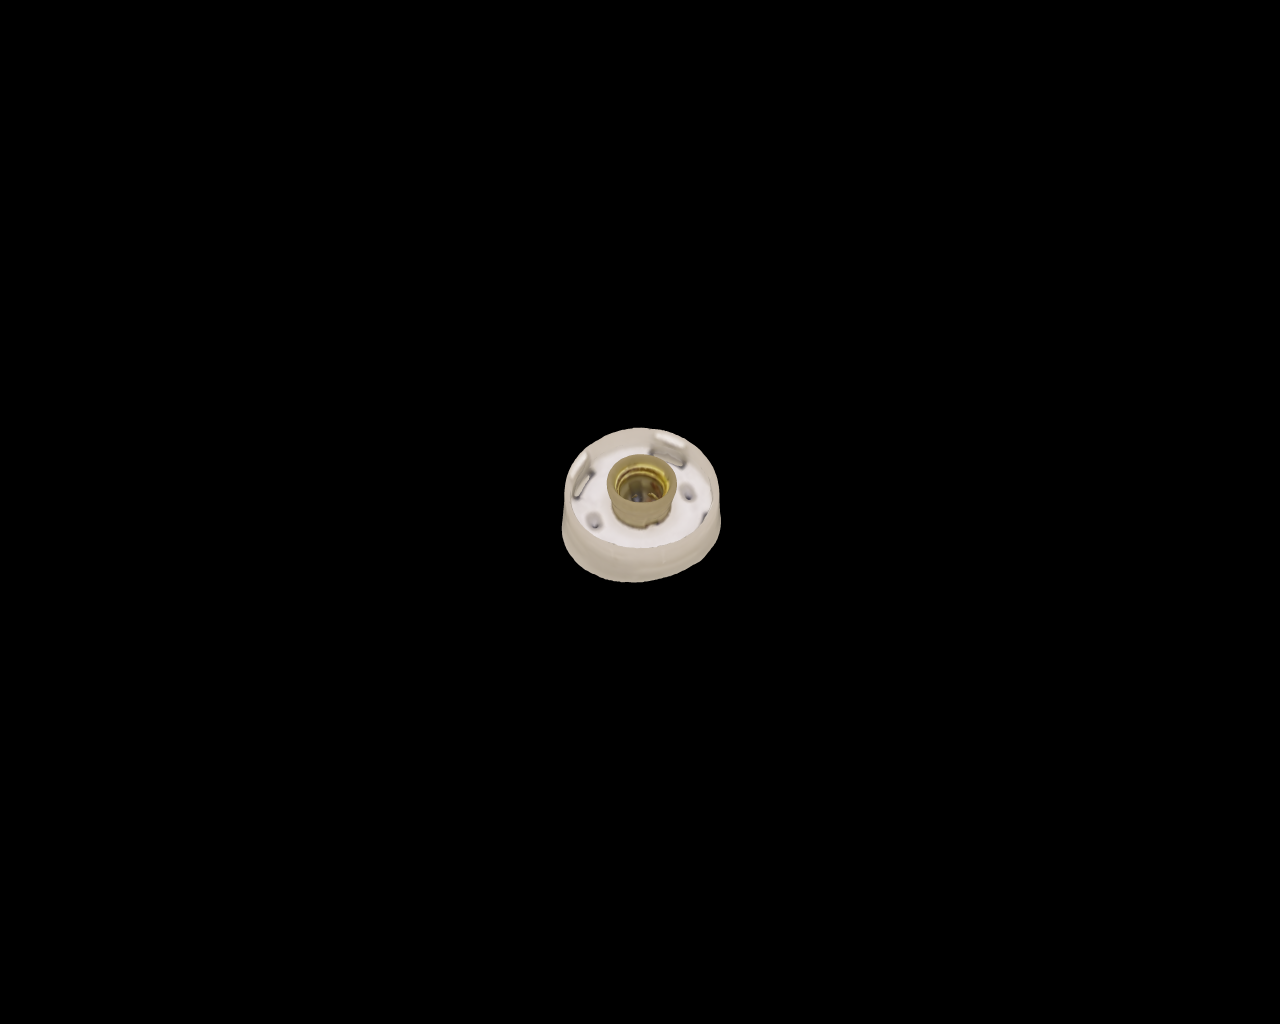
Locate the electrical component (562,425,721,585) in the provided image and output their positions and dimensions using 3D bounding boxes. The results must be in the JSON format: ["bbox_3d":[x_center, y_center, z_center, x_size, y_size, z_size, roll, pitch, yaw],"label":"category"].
[{"bbox_3d":[0.001,-0.003,0.650,0.099,0.099,0.064,0,-34,0],"label":"electrical component"}]
